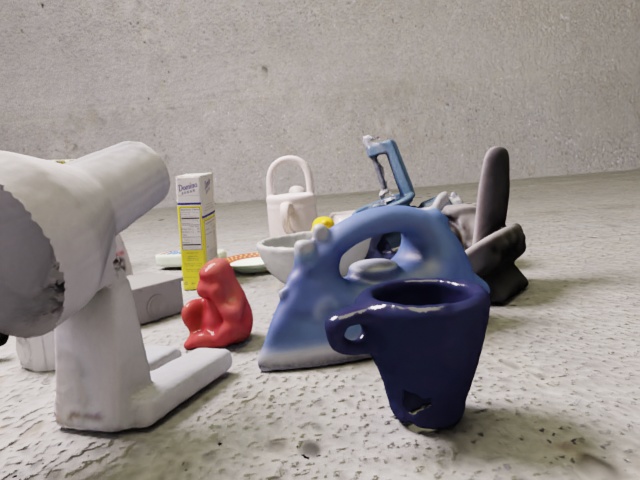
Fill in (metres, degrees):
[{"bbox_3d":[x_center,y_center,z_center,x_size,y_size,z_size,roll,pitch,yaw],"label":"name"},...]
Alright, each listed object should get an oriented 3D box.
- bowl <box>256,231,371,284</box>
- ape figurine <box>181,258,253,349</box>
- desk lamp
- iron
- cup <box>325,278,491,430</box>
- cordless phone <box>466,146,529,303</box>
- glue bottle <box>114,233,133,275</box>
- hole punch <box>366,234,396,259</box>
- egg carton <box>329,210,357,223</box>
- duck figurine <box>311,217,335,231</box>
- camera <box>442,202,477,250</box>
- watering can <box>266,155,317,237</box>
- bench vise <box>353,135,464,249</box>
[{"bbox_3d":[-0.007,0.032,0.832,0.167,0.075,0.167,-4,8,1],"label":"bowl"},{"bbox_3d":[-0.107,0.065,0.603,0.076,0.092,0.077,-10,11,-36],"label":"ape figurine"},{"bbox_3d":[-0.172,0.033,0.437,0.117,0.213,0.204,-1,9,23],"label":"desk lamp"},{"bbox_3d":[0.049,0.032,0.576,0.259,0.141,0.118,-10,10,-33],"label":"iron"},{"bbox_3d":[0.061,0.082,0.394,0.118,0.095,0.091,-8,9,-23],"label":"cup"},{"bbox_3d":[0.203,-0.022,0.720,0.093,0.185,0.148,1,10,31],"label":"cordless phone"},{"bbox_3d":[-0.296,0.010,0.791,0.037,0.173,0.078,-2,9,13],"label":"glue bottle"},{"bbox_3d":[0.087,0.001,0.943,0.101,0.091,0.109,-2,9,17],"label":"hole punch"},{"bbox_3d":[0.073,-0.022,1.175,0.107,0.069,0.150,-6,9,-10],"label":"egg carton"},{"bbox_3d":[0.009,0.004,0.980,0.077,0.086,0.104,-6,9,-9],"label":"duck figurine"},{"bbox_3d":[0.190,-0.004,0.893,0.137,0.101,0.142,-8,9,-22],"label":"camera"},{"bbox_3d":[-0.058,-0.072,1.150,0.101,0.194,0.172,-7,9,-15],"label":"watering can"},{"bbox_3d":[0.148,-0.085,1.047,0.208,0.220,0.121,-7,9,-19],"label":"bench vise"}]
